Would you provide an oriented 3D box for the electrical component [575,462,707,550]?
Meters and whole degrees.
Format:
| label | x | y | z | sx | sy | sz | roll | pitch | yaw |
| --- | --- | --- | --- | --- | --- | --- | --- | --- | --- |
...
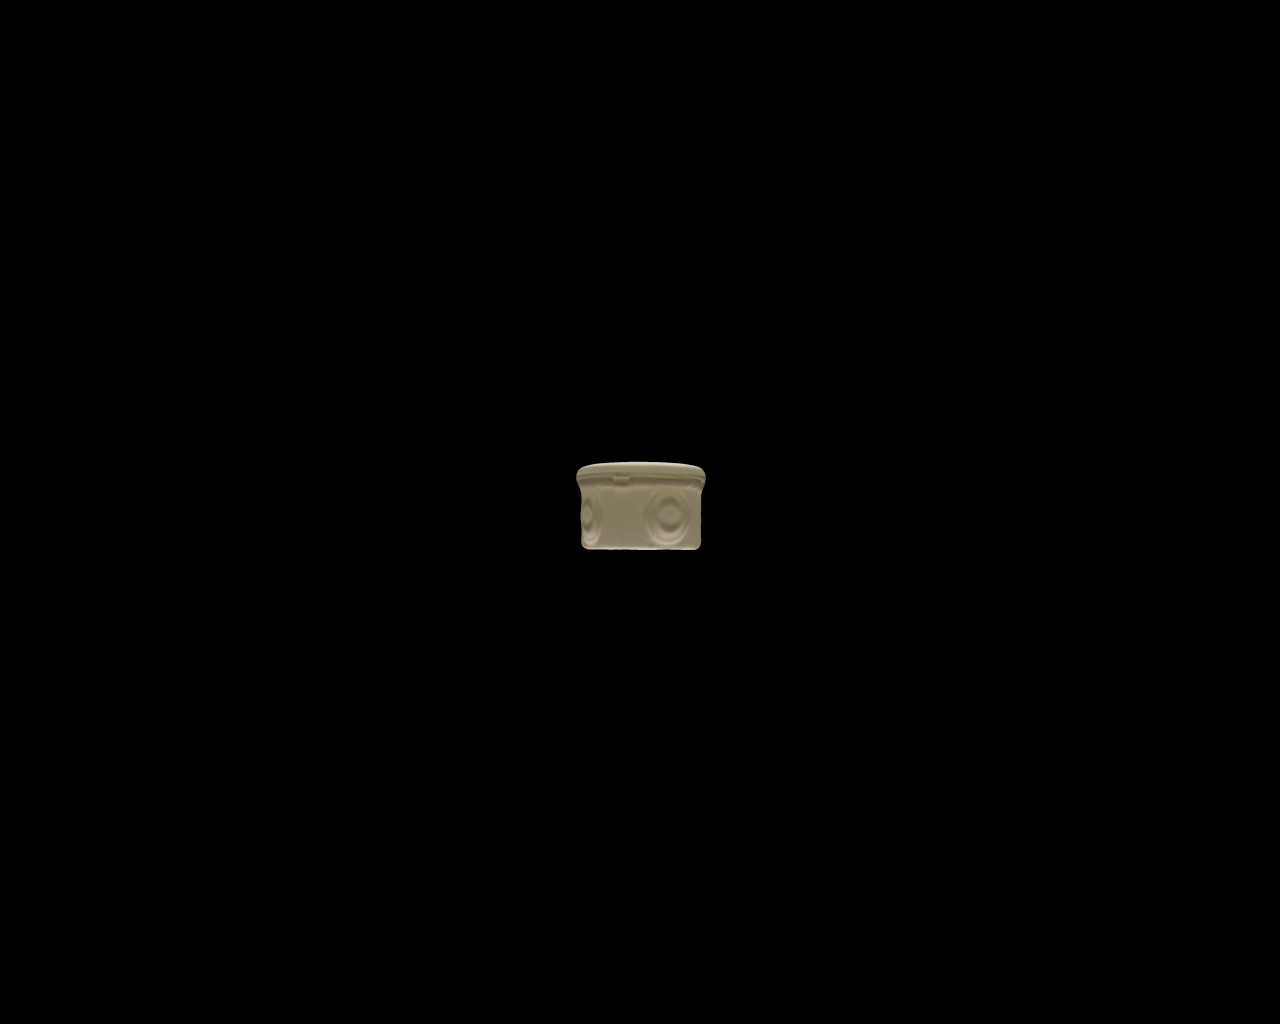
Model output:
| label | x | y | z | sx | sy | sz | roll | pitch | yaw |
| --- | --- | --- | --- | --- | --- | --- | --- | --- | --- |
| electrical component | 0.001 | -0.003 | 0.650 | 0.080 | 0.051 | 0.080 | 0 | -2 | 0 |
